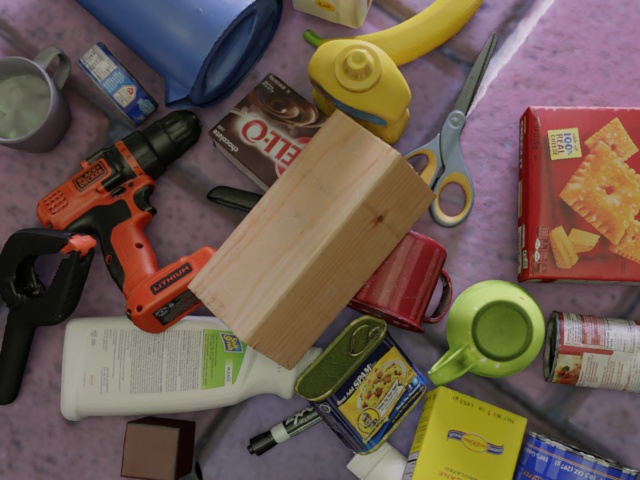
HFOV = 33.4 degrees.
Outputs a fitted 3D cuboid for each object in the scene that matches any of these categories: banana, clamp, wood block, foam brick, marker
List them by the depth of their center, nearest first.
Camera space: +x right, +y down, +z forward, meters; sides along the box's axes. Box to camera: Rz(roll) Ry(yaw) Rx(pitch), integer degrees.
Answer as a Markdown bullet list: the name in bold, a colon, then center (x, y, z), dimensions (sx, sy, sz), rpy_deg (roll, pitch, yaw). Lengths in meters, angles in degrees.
- **wood block**: center (-0.006, 0.002, 0.948), dimensions (0.206, 0.090, 0.090), rpy_deg (-50, 53, 0)
- **foam brick**: center (-0.152, 0.197, 1.010), dimensions (0.051, 0.078, 0.053), rpy_deg (5, 84, 6)
- **clamp**: center (-0.282, 0.059, 1.014), dimensions (0.210, 0.036, 0.164), rpy_deg (-25, 88, 33)
- **marker**: center (-0.016, 0.174, 1.031), dimensions (0.121, 0.020, 0.020), rpy_deg (-30, 84, 2)
- **clamp**: center (-0.027, -0.021, 1.039), dimensions (0.171, 0.039, 0.120), rpy_deg (-23, 84, -1)
- **banana**: center (0.085, -0.209, 1.045), dimensions (0.198, 0.037, 0.069), rpy_deg (-19, 85, 3)

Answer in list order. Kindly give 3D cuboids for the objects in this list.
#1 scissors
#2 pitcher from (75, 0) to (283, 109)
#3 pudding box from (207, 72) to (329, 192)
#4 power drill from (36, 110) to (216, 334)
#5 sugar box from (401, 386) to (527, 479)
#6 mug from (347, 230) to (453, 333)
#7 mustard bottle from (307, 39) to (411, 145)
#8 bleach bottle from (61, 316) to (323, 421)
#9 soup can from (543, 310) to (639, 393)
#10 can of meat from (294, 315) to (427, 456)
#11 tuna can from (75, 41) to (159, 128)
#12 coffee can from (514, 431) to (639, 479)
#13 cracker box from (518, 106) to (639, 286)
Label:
- **scissors**: center (0.143, -0.097, 1.042), dimensions (0.096, 0.016, 0.202), rpy_deg (40, 89, 5)
- **pitcher**: center (-0.157, -0.255, 1.028), dimensions (0.243, 0.149, 0.145), rpy_deg (39, 130, 9)
- **pudding box**: center (-0.037, -0.094, 1.028), dimensions (0.113, 0.039, 0.090), rpy_deg (40, 77, 20)
- **power drill**: center (-0.158, -0.019, 1.016), dimensions (0.184, 0.057, 0.188), rpy_deg (-36, 62, -2)
- **sugar box**: center (0.119, 0.231, 0.965), dimensions (0.093, 0.048, 0.176), rpy_deg (21, 68, -6)
- **mug**: center (0.078, 0.038, 1.007), dimensions (0.117, 0.093, 0.081), rpy_deg (26, 81, -25)
- **mustard bottle**: center (0.035, -0.138, 0.965), dimensions (0.096, 0.191, 0.058), rpy_deg (32, 87, 6)
- **bleach bottle**: center (-0.115, 0.124, 1.021), dimensions (0.251, 0.068, 0.102), rpy_deg (1, 82, 3)
- **soup can**: center (0.264, 0.105, 0.990), dimensions (0.102, 0.068, 0.068), rpy_deg (6, 86, 4)
- **can of meat**: center (0.041, 0.135, 0.988), dimensions (0.102, 0.058, 0.084), rpy_deg (-46, 115, -17)
- **tuna can**: center (-0.197, -0.151, 1.038), dimensions (0.034, 0.086, 0.086), rpy_deg (-42, 84, -2)
- **coffee can**: center (0.216, 0.257, 0.963), dimensions (0.103, 0.103, 0.140), rpy_deg (20, 87, 6)
- **cracker box**: center (0.295, -0.039, 0.998), dimensions (0.214, 0.072, 0.164), rpy_deg (1, 86, 4)
